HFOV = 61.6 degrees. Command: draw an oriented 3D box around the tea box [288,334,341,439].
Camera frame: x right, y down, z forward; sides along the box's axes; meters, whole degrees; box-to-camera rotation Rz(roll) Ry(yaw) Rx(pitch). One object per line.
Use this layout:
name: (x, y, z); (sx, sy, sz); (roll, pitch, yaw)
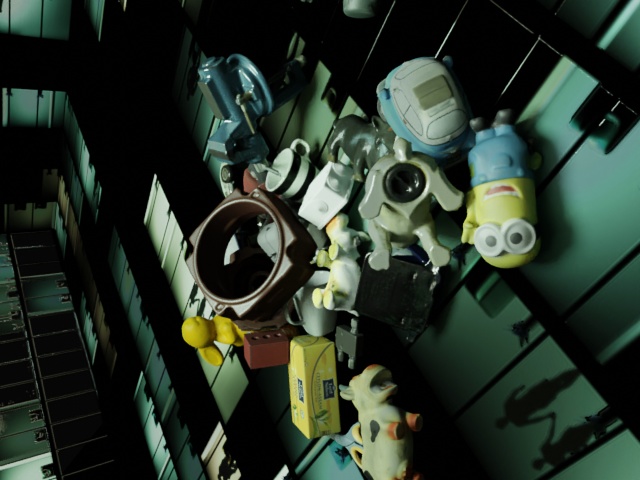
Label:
tea box: (-0.013, 0.269, 1.008); (0.098, 0.068, 0.169); (178, 88, -70)

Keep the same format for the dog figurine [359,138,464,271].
dog figurine: (0.106, -0.061, 0.718); (0.191, 0.121, 0.172); (-89, 5, -70)

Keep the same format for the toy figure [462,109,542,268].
toy figure: (0.220, -0.057, 0.636); (0.082, 0.089, 0.180); (-15, 75, 50)

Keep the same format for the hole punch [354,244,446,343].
hole punch: (0.125, 0.065, 0.800); (0.116, 0.092, 0.142); (21, 112, 19)

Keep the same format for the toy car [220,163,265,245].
toy car: (-0.172, -0.087, 1.184); (0.056, 0.073, 0.201); (-17, 81, 54)

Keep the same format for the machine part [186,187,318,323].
machine part: (-0.122, 0.025, 0.933); (0.201, 0.087, 0.202); (-44, 60, 11)

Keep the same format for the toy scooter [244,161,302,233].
toy scooter: (-0.103, -0.069, 1.095); (0.184, 0.075, 0.135); (48, 133, 33)

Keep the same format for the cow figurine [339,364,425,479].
cow figurine: (0.098, 0.296, 0.865); (0.127, 0.085, 0.194); (0, 96, 48)

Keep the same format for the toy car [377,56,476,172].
toy car: (0.137, -0.170, 0.686); (0.103, 0.109, 0.161); (48, -161, -72)

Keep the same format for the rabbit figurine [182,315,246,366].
rabbit figurine: (-0.243, 0.205, 1.247); (0.122, 0.173, 0.162); (46, 127, 35)

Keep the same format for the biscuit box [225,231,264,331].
biscuit box: (-0.157, 0.085, 1.119); (0.059, 0.063, 0.202); (-19, 90, 17)

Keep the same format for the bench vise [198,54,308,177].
bench vise: (-0.104, -0.246, 0.966); (0.129, 0.240, 0.223); (8, 134, 56)

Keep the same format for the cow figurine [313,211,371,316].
cow figurine: (0.048, 0.039, 0.897); (0.068, 0.098, 0.167); (-18, 62, 60)

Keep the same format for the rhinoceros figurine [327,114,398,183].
rhinoceros figurine: (0.089, -0.142, 0.821); (0.191, 0.073, 0.112); (33, 111, 49)

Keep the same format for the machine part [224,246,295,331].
machine part: (-0.118, 0.095, 1.060); (0.056, 0.179, 0.179); (-20, 79, 58)

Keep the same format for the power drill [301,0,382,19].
power drill: (0.038, -0.464, 0.838); (0.208, 0.086, 0.231); (15, 110, 45)

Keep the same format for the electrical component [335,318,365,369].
electrical component: (0.051, 0.179, 0.958); (0.063, 0.021, 0.094); (21, 113, 52)

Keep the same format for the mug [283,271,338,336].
mug: (-0.014, 0.123, 0.977); (0.081, 0.109, 0.107); (8, 115, 49)

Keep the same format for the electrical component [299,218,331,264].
electrical component: (-0.002, -0.005, 0.985); (0.102, 0.045, 0.078); (62, 141, 27)
